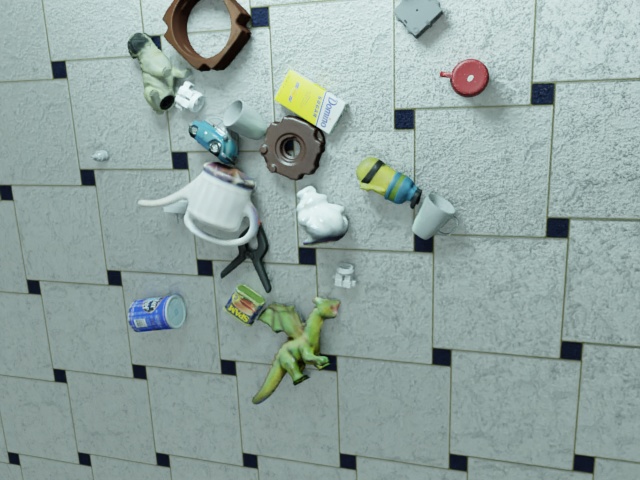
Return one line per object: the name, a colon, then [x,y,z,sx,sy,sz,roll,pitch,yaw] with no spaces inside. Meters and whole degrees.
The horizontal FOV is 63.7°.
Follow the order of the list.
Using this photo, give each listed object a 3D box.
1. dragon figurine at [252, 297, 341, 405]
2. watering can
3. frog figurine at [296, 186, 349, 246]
dragon figurine: [-0.098,0.304,1.523,0.407,0.122,0.245,-33,75,18]
watering can: [-0.325,-0.117,1.447,0.347,0.105,0.223,22,100,-1]
frog figurine: [0.004,-0.070,1.386,0.138,0.122,0.159,-11,92,-16]
